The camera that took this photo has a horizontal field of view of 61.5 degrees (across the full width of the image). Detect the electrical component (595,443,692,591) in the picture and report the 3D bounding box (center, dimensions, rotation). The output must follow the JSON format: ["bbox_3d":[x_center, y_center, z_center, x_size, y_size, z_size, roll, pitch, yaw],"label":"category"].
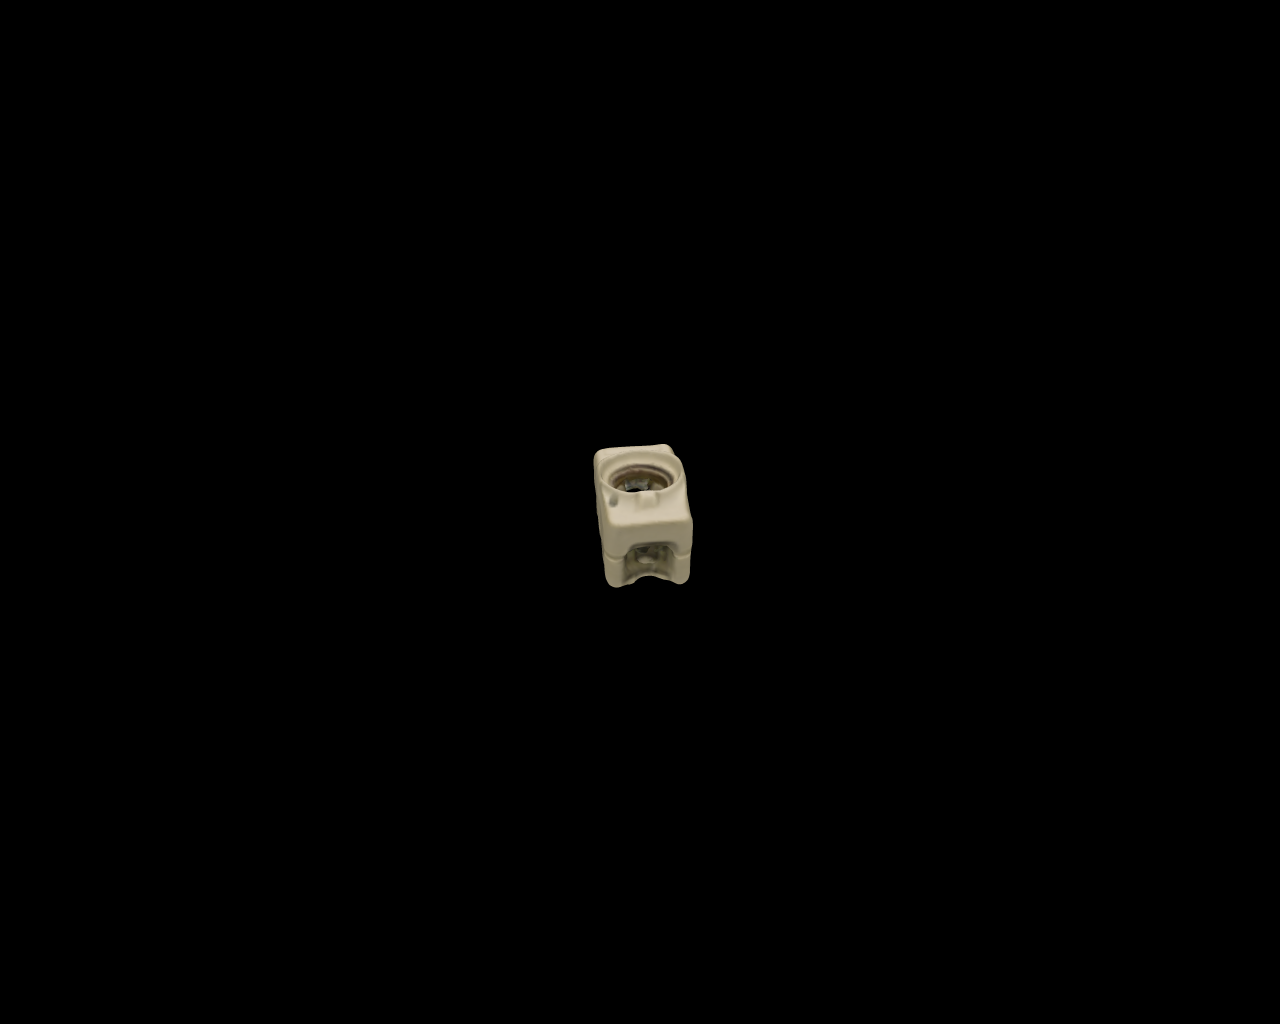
[{"bbox_3d":[0.001,-0.003,0.650,0.050,0.055,0.090,-3,34,-5],"label":"electrical component"}]
